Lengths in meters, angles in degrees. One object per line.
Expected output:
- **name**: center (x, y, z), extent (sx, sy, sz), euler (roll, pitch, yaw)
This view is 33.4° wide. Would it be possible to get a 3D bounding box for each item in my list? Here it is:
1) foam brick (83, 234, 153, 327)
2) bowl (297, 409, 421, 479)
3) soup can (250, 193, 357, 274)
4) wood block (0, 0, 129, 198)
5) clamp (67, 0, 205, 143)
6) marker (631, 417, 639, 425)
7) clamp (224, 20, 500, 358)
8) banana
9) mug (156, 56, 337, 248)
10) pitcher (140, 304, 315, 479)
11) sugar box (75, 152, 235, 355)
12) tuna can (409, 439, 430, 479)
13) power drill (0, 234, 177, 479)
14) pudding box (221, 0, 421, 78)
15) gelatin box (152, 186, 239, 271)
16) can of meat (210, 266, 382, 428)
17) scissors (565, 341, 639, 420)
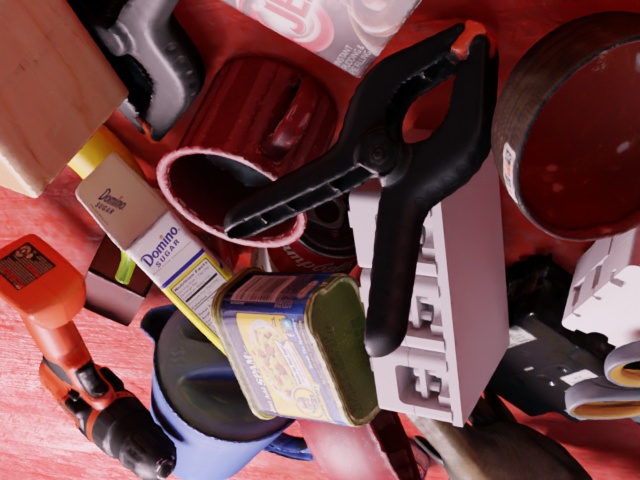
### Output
- **foam brick**: center (-0.165, 0.029, 0.883), extent (0.053, 0.051, 0.078), euler (27, 150, -10)
- **bowl**: center (0.019, 0.128, 0.791), extent (0.055, 0.162, 0.162), euler (-25, 136, 7)
- **soup can**: center (-0.005, 0.001, 0.719), extent (0.068, 0.068, 0.102), euler (25, 151, -5)
- **wood block**: center (-0.205, -0.129, 0.567), extent (0.091, 0.090, 0.206), euler (19, 152, 37)
- **clamp**: center (-0.124, -0.134, 0.610), extent (0.165, 0.036, 0.210), euler (24, 154, 14)
- **marker**: center (0.259, 0.141, 0.820), extent (0.121, 0.020, 0.020), euler (35, 147, -21)
- **clamp**: center (0.026, -0.039, 0.548), extent (0.120, 0.171, 0.039), euler (29, 180, 21)
- **banana**: center (-0.174, -0.057, 0.739), extent (0.197, 0.069, 0.037), euler (50, 172, -20)
- **mug**: center (-0.034, -0.059, 0.627), extent (0.093, 0.081, 0.117), euler (30, 149, -13)
- **pitcher**: center (-0.080, 0.145, 0.941), extent (0.144, 0.149, 0.243), euler (-15, 161, -19)
- **sugar box**: center (-0.089, 0.024, 0.732), extent (0.093, 0.048, 0.176), euler (41, 174, 47)
- **tuna can**: center (0.065, 0.220, 1.057), extent (0.086, 0.033, 0.086), euler (16, 149, 10)
- **power drill**: center (-0.195, 0.097, 0.864), extent (0.185, 0.057, 0.187), euler (29, 145, 41)
- **pudding box**: center (0.006, -0.138, 0.517), extent (0.090, 0.039, 0.114), euler (27, 150, -10)
- **gelatin box**: center (-0.110, -0.005, 0.813), extent (0.089, 0.030, 0.073), euler (15, 149, 13)
- **can of meat**: center (-0.010, 0.068, 0.678), extent (0.084, 0.057, 0.102), euler (0, 120, 42)
- **scissors**: center (0.254, 0.082, 0.661), extent (0.202, 0.016, 0.096), euler (-8, 146, 2)
